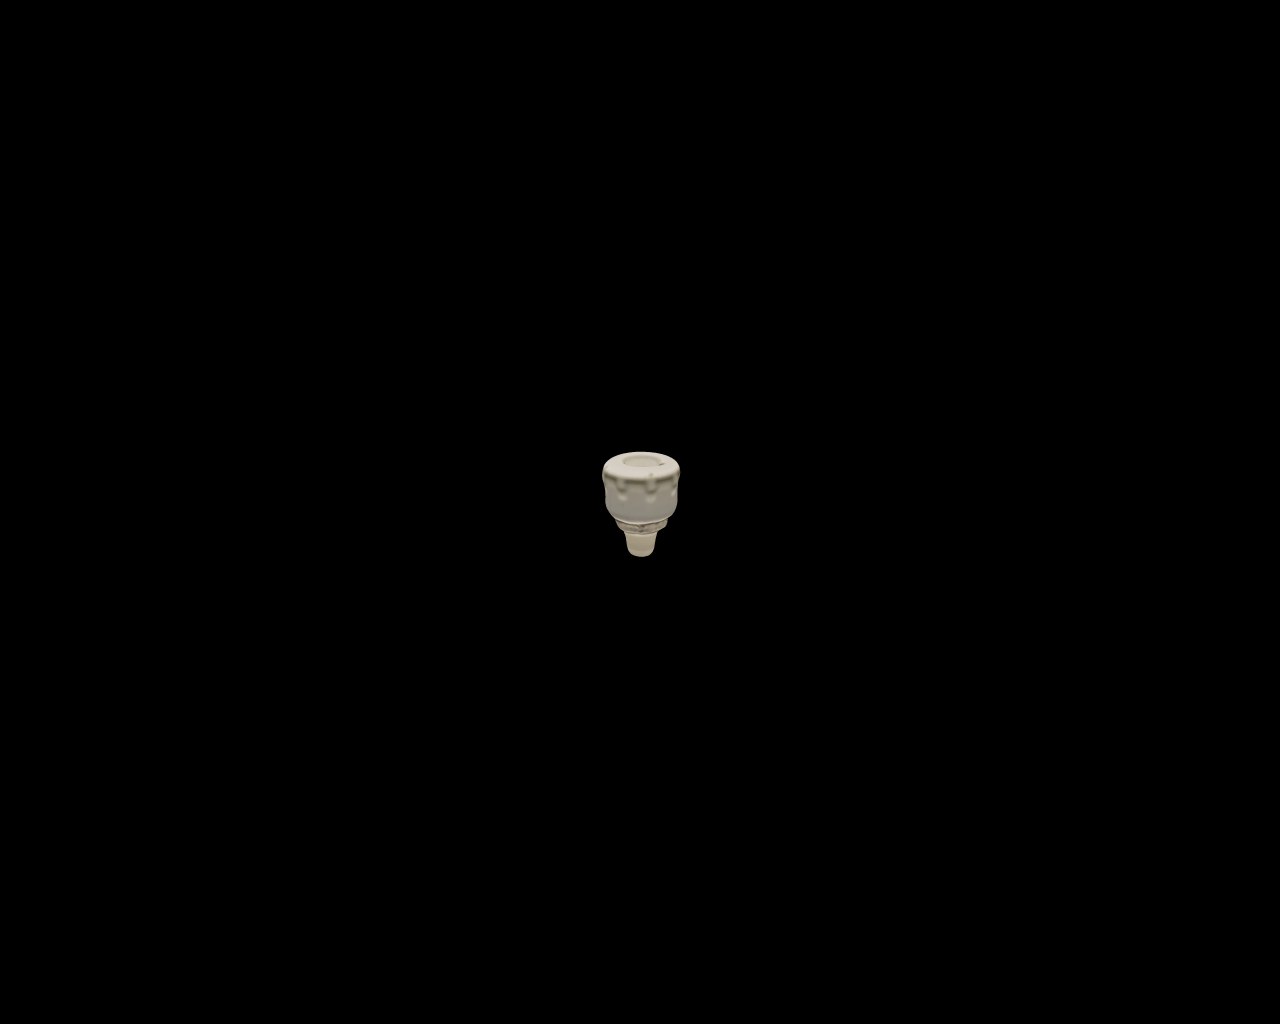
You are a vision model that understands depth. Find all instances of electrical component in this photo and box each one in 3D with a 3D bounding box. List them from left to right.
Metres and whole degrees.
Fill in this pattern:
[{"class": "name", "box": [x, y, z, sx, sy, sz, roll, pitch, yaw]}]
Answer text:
[{"class": "electrical component", "box": [0.001, -0.003, 0.650, 0.048, 0.062, 0.048, 0, 20, 0]}]
